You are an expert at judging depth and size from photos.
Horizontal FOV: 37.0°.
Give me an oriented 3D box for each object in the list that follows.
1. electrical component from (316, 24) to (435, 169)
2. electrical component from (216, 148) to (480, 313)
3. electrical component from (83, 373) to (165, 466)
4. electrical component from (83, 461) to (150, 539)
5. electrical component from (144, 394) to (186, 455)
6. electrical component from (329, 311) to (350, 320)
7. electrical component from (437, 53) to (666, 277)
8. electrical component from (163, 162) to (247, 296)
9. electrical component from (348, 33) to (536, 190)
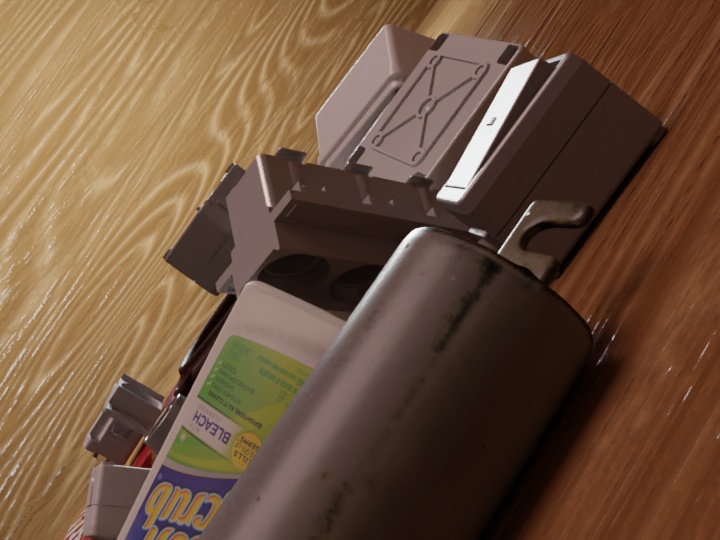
[{"bbox_3d":[0.040,-0.106,0.760,0.108,0.109,0.056,-46,41,45],"label":"electrical component"},{"bbox_3d":[-0.004,-0.016,0.551,0.078,0.121,0.063,-47,46,41],"label":"electrical component"},{"bbox_3d":[-0.199,0.128,0.903,0.063,0.042,0.081,-58,10,2],"label":"electrical component"},{"bbox_3d":[-0.157,0.182,0.812,0.062,0.096,0.061,143,134,-66],"label":"electrical component"},{"bbox_3d":[-0.113,0.133,0.769,0.043,0.077,0.079,-53,8,7],"label":"electrical component"},{"bbox_3d":[0.000,0.000,0.737,0.108,0.060,0.108,-53,8,11],"label":"electrical component"},{"bbox_3d":[0.075,-0.043,0.477,0.096,0.061,0.061,-54,8,1],"label":"electrical component"},{"bbox_3d":[-0.100,-0.032,0.840,0.096,0.061,0.061,-45,11,48],"label":"electrical component"},{"bbox_3d":[0.059,-0.082,0.649,0.108,0.056,0.109,-54,27,0],"label":"electrical component"}]
